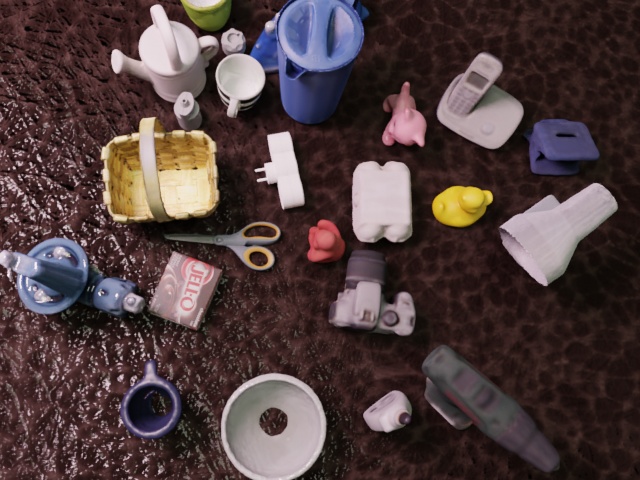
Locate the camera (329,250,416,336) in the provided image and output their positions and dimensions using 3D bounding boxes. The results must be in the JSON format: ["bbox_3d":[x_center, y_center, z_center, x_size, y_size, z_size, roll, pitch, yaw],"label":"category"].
[{"bbox_3d":[0.094,0.089,0.976,0.143,0.100,0.137,8,78,-4],"label":"camera"}]

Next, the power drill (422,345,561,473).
[{"bbox_3d":[0.247,0.261,0.903,0.229,0.208,0.076,43,78,4],"label":"power drill"}]

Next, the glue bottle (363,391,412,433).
[{"bbox_3d":[0.117,0.276,0.905,0.078,0.173,0.037,-32,83,-10],"label":"glue bottle"}]

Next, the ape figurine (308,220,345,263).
[{"bbox_3d":[0.009,0.004,0.989,0.076,0.092,0.078,37,78,3],"label":"ape figurine"}]

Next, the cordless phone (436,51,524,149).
[{"bbox_3d":[0.301,-0.251,1.020,0.147,0.185,0.094,27,78,0],"label":"cordless phone"}]

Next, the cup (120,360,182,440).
[{"bbox_3d":[-0.261,0.251,0.913,0.092,0.095,0.118,-5,79,-6],"label":"cup"}]

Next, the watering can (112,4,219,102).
[{"bbox_3d":[-0.260,-0.315,0.973,0.173,0.194,0.101,-41,85,-11],"label":"watering can"}]

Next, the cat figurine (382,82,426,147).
[{"bbox_3d":[0.155,-0.221,1.035,0.067,0.117,0.128,1,79,-5],"label":"cat figurine"}]

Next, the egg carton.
[{"bbox_3d":[0.110,-0.068,1.025,0.107,0.069,0.150,0,79,-6],"label":"egg carton"}]

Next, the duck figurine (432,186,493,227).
[{"bbox_3d":[0.260,-0.067,1.031,0.104,0.086,0.077,-8,80,-7],"label":"duck figurine"}]

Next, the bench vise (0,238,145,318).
[{"bbox_3d":[-0.376,0.053,0.876,0.207,0.219,0.121,2,79,-5],"label":"bench vise"}]

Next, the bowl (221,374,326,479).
[{"bbox_3d":[-0.074,0.302,0.931,0.167,0.074,0.167,1,79,-5],"label":"bowl"}]

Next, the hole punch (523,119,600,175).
[{"bbox_3d":[0.450,-0.180,1.070,0.108,0.091,0.101,-1,79,-6],"label":"hole punch"}]

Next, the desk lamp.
[{"bbox_3d":[0.388,-0.015,0.968,0.203,0.213,0.118,-36,84,-11],"label":"desk lamp"}]

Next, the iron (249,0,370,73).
[{"bbox_3d":[-0.030,-0.403,1.040,0.258,0.141,0.118,-36,84,-11],"label":"iron"}]
